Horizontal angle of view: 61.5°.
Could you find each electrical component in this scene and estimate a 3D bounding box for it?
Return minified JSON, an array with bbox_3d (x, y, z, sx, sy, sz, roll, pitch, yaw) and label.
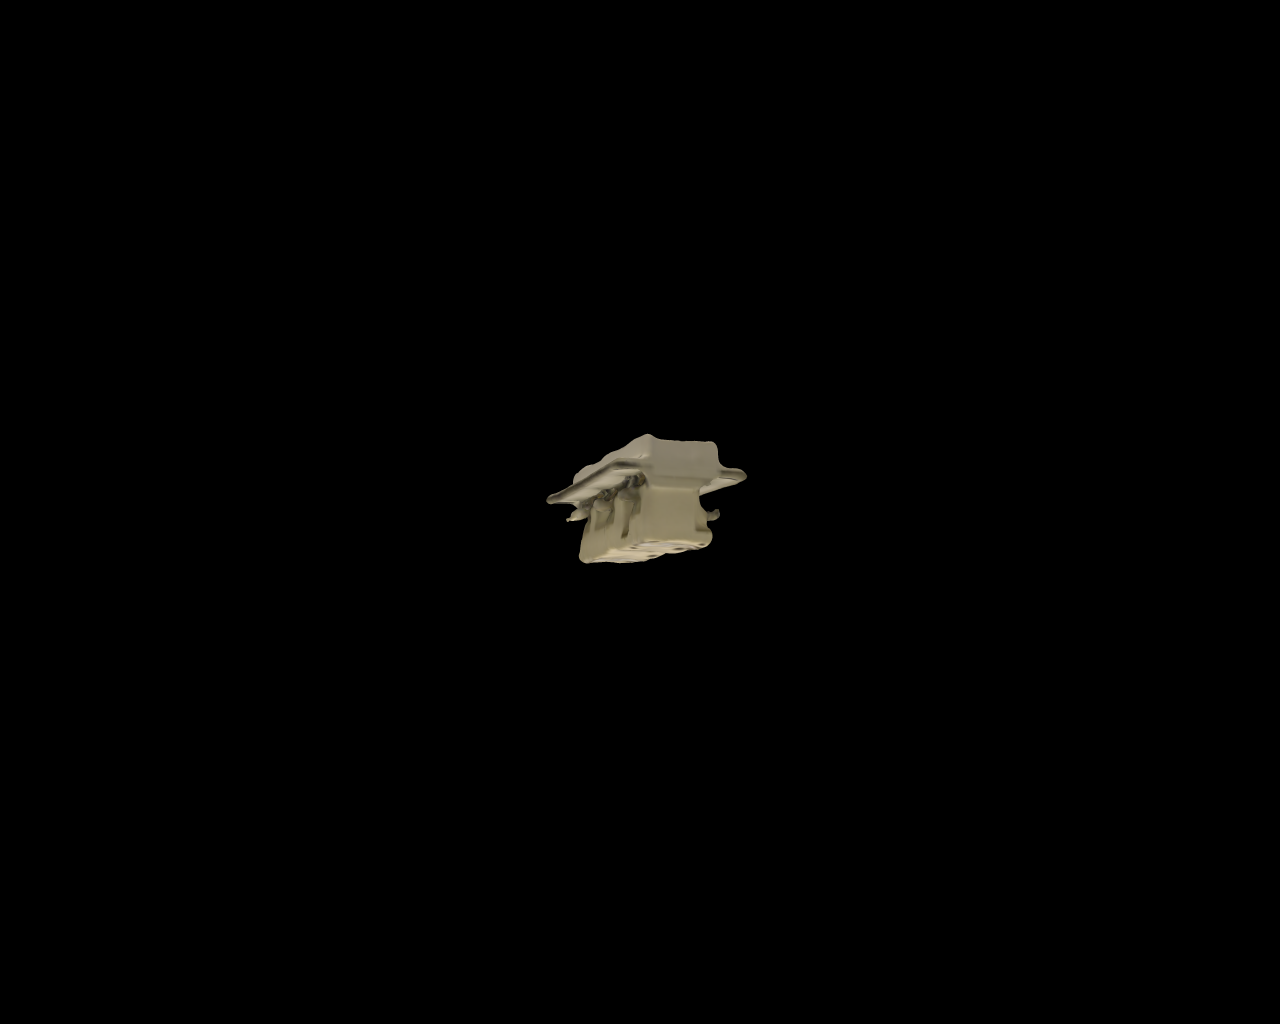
[{"bbox_3d":[0.001,-0.003,0.650,0.079,0.063,0.121,4,-10,-23],"label":"electrical component"}]
